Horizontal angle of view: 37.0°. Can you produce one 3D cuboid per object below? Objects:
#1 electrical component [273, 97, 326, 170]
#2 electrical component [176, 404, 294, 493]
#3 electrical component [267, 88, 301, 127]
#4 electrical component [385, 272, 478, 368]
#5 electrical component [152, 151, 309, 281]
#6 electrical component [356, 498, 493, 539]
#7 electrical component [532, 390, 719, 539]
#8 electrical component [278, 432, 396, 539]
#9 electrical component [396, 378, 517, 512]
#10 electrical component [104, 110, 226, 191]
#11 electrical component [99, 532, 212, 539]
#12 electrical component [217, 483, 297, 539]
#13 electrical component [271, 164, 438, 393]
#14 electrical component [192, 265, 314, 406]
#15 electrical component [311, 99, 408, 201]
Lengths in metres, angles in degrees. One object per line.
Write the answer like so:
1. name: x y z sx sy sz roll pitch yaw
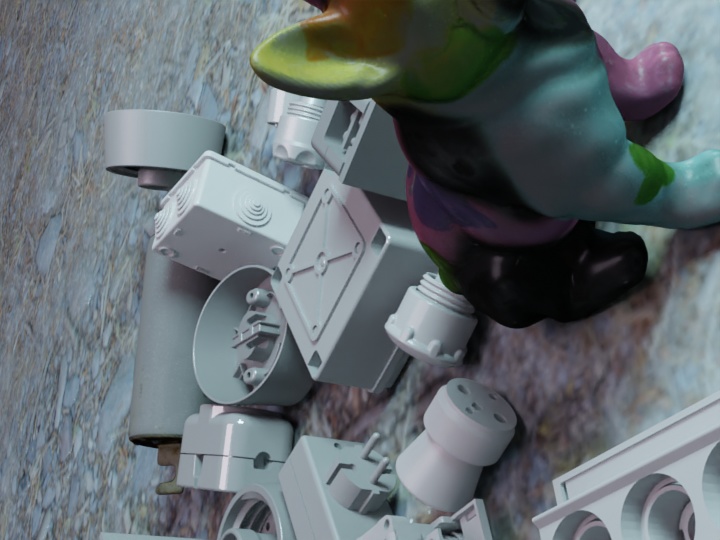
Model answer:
1. electrical component: -0.037 -0.106 0.783 0.043 0.043 0.062 14 90 61
2. electrical component: -0.090 0.129 0.771 0.095 0.054 0.059 -13 68 58
3. electrical component: -0.050 -0.138 0.821 0.044 0.044 0.065 11 94 61
4. electrical component: 0.046 0.019 0.591 0.062 0.048 0.048 -64 31 9
5. electrical component: -0.099 -0.033 0.806 0.100 0.100 0.048 -37 36 49
6. electrical component: 0.031 0.151 0.544 0.081 0.064 0.042 -50 39 40
7. electrical component: 0.130 0.095 0.396 0.121 0.063 0.078 -43 44 45
8. electrical component: -0.004 0.129 0.630 0.075 0.047 0.083 -59 34 28
9. electrical component: 0.050 0.090 0.555 0.055 0.045 0.045 -62 33 24
10. electrical component: -0.176 -0.103 0.962 0.108 0.108 0.060 -1 84 60
11. electrical component: -0.110 0.257 0.705 0.186 0.105 0.060 47 119 56
12. electrical component: -0.057 0.187 0.686 0.108 0.060 0.108 -30 54 52
13. electrical component: 0.000 0.000 0.663 0.108 0.056 0.108 -62 33 25
14. electrical component: -0.068 0.048 0.755 0.099 0.064 0.099 -30 54 52
15. electrical component: 0.044 -0.116 0.598 0.150 0.089 0.061 -67 31 19
